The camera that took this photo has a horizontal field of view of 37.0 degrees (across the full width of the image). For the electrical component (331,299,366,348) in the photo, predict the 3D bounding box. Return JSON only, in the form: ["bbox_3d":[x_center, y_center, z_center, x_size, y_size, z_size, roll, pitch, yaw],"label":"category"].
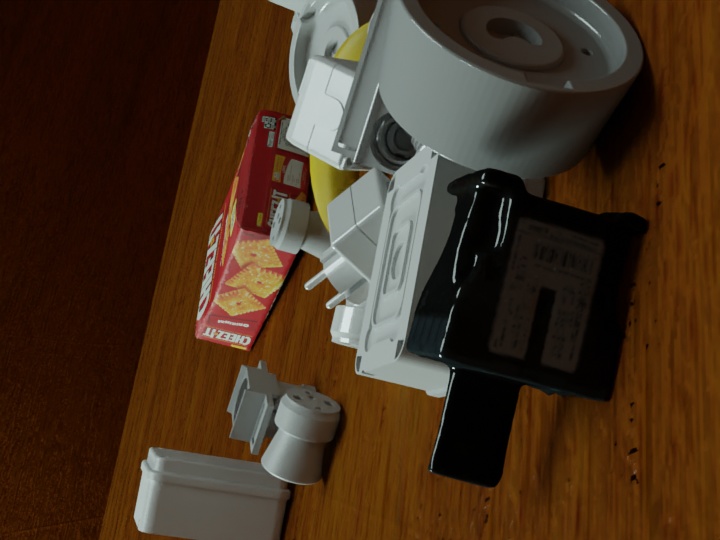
[{"bbox_3d":[0.008,0.022,0.673,0.045,0.045,0.055,166,118,-74],"label":"electrical component"}]

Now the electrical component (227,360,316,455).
[{"bbox_3d":[-0.065,0.107,0.827,0.081,0.064,0.042,-113,40,-68],"label":"electrical component"}]

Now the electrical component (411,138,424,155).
[{"bbox_3d":[0.045,-0.067,0.600,0.061,0.035,0.035,65,149,21],"label":"electrical component"}]

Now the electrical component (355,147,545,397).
[{"bbox_3d":[0.044,0.002,0.530,0.078,0.057,0.113,147,136,-69],"label":"electrical component"}]

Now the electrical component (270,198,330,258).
[{"bbox_3d":[-0.043,-0.033,0.901,0.045,0.055,0.045,-165,90,-76],"label":"electrical component"}]

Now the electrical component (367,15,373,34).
[{"bbox_3d":[0.036,-0.151,0.702,0.043,0.062,0.043,-165,90,-75],"label":"electrical component"}]

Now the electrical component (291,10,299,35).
[{"bbox_3d":[-0.022,-0.223,0.964,0.051,0.080,0.080,125,156,-66],"label":"electrical component"}]

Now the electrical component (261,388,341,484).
[{"bbox_3d":[-0.041,0.117,0.764,0.045,0.045,0.055,-124,51,-71],"label":"electrical component"}]

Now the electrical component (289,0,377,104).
[{"bbox_3d":[-0.005,-0.170,0.862,0.108,0.060,0.108,-5,84,57],"label":"electrical component"}]

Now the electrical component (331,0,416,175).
[{"bbox_3d":[0.041,-0.117,0.645,0.063,0.079,0.121,-43,-28,-75],"label":"electrical component"}]

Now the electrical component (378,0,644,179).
[{"bbox_3d":[0.060,-0.085,0.466,0.108,0.108,0.060,-91,15,-47],"label":"electrical component"}]

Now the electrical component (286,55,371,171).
[{"bbox_3d":[0.003,-0.106,0.729,0.061,0.096,0.061,31,111,32],"label":"electrical component"}]

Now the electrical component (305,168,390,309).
[{"bbox_3d":[0.003,-0.006,0.620,0.077,0.066,0.047,-38,28,18],"label":"electrical component"}]

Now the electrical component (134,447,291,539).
[{"bbox_3d":[-0.118,0.180,0.855,0.078,0.113,0.057,171,110,-74],"label":"electrical component"}]

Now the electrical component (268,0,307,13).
[{"bbox_3d":[-0.017,-0.248,0.897,0.078,0.113,0.057,136,149,-60],"label":"electrical component"}]
